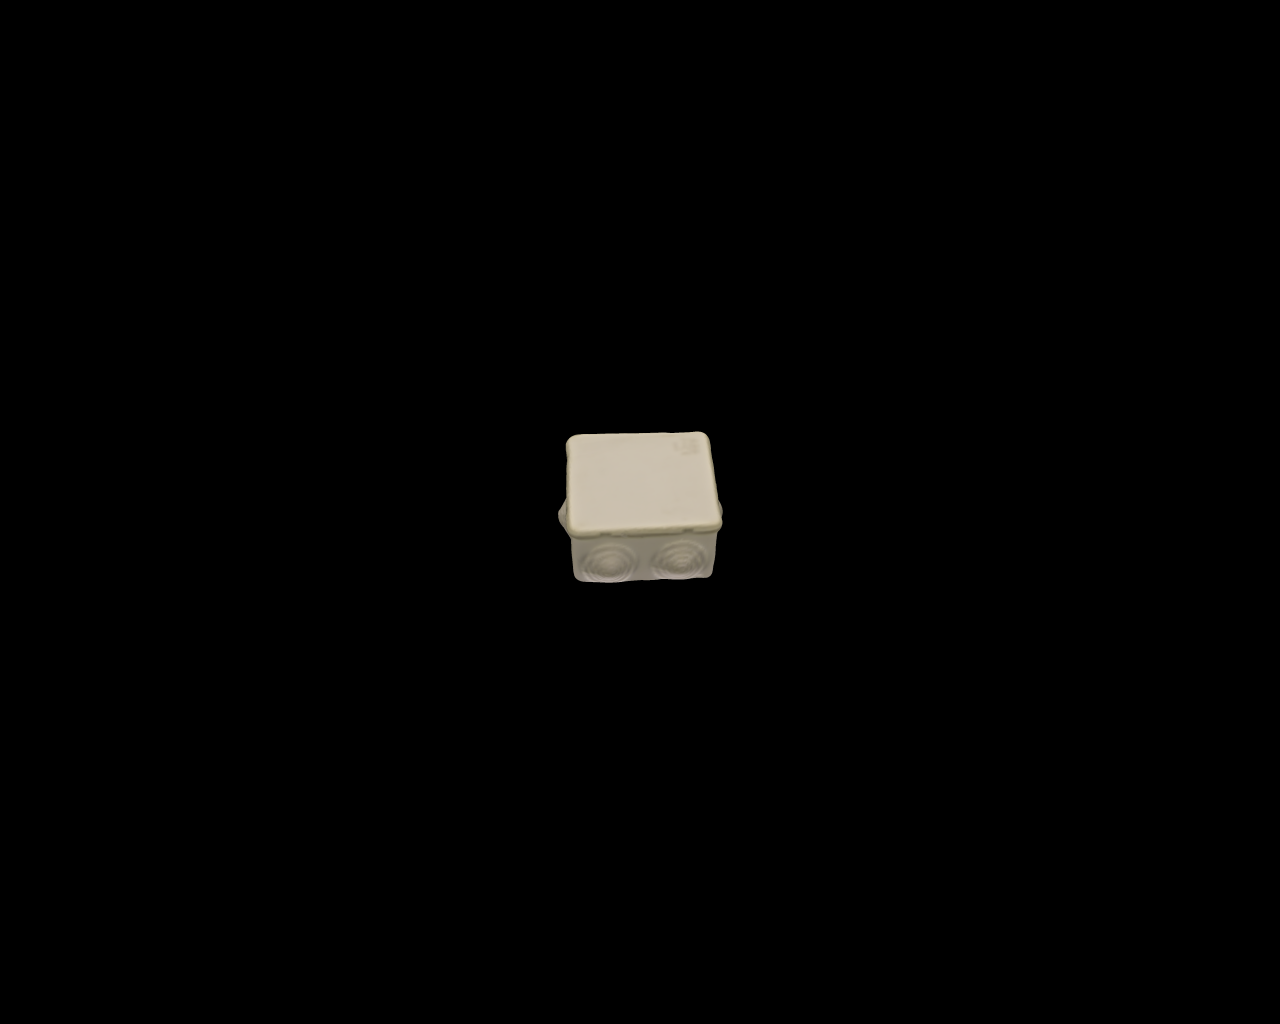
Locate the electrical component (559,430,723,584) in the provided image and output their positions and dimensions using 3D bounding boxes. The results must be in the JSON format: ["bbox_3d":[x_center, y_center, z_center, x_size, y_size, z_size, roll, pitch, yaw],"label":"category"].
[{"bbox_3d":[0.001,-0.003,0.650,0.100,0.048,0.100,-2,43,-2],"label":"electrical component"}]
